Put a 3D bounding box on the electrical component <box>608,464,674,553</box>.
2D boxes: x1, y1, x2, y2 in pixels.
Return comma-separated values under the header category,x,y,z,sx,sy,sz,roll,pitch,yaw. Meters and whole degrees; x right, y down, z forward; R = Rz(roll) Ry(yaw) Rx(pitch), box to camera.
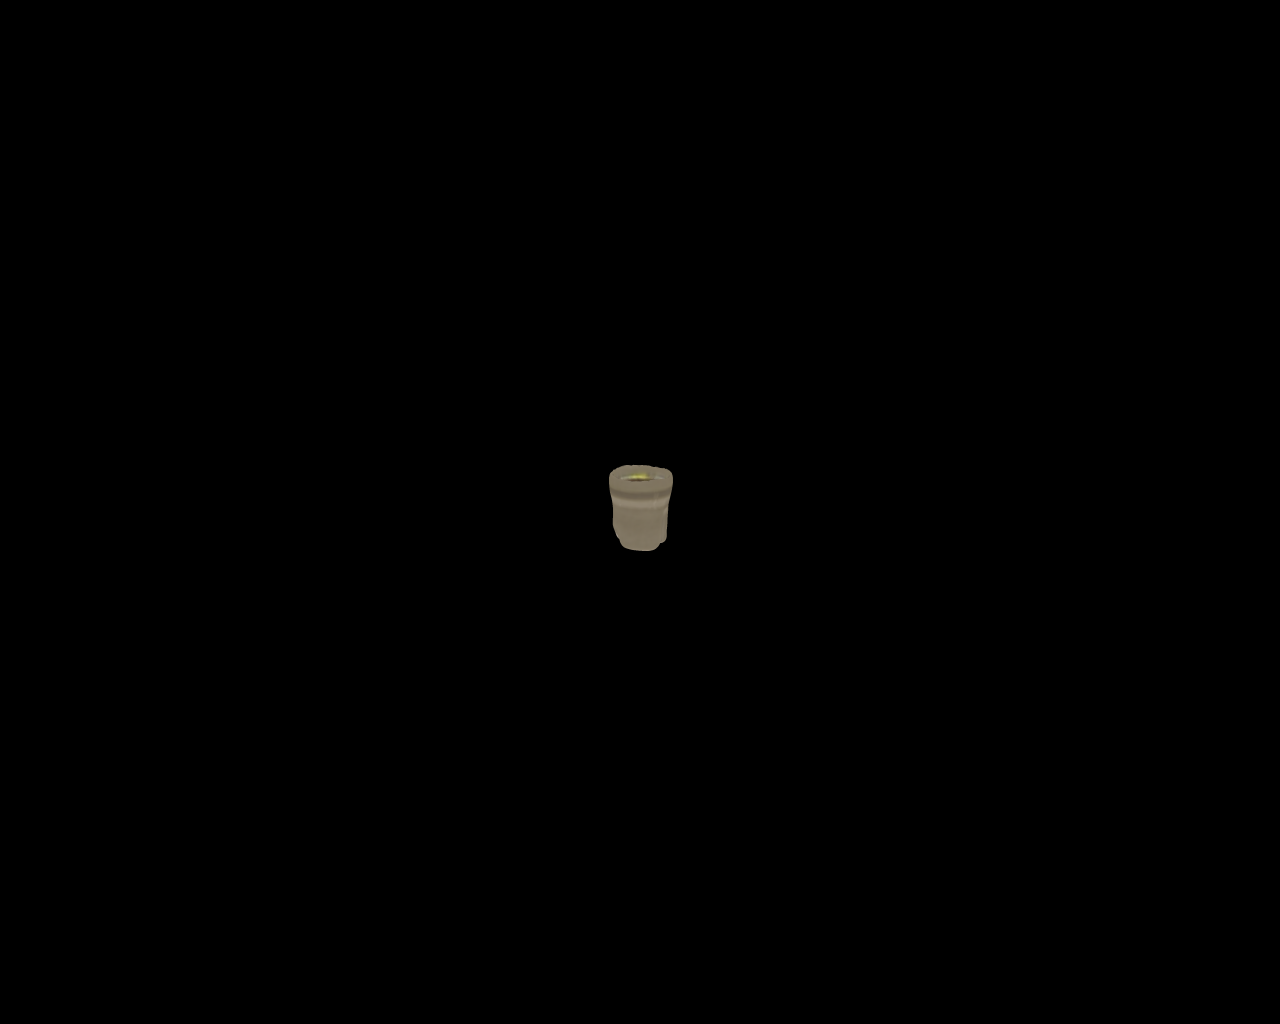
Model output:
category,x,y,z,sx,sy,sz,roll,pitch,yaw
electrical component,0.001,-0.003,0.650,0.040,0.046,0.040,0,16,0
